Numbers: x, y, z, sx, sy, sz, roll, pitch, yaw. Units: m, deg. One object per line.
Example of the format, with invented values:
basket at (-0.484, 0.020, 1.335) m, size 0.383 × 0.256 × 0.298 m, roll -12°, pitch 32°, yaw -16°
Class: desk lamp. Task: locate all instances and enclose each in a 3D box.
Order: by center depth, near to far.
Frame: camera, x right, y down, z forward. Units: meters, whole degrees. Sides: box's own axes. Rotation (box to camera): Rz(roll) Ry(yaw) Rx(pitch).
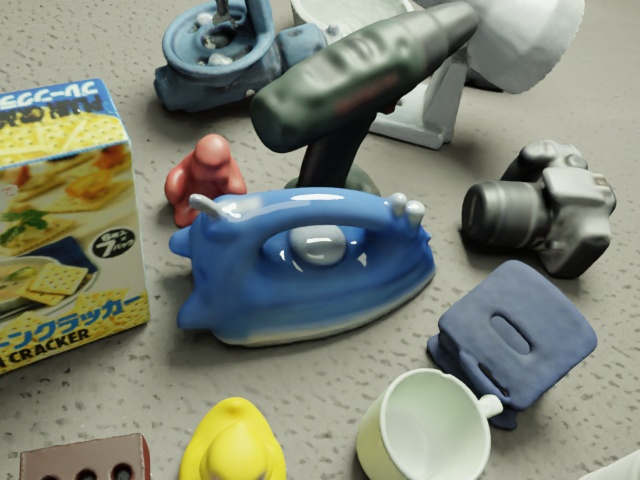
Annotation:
desk lamp at (0.152, -0.210, 0.646) m, size 0.203 × 0.213 × 0.118 m, roll 13°, pitch 51°, yaw -3°

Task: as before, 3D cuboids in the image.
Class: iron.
iron at (0.005, 0.002, 0.493) m, size 0.259 × 0.141 × 0.118 m, roll -6°, pitch 54°, yaw -17°

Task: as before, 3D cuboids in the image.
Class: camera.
camera at (0.224, -0.044, 0.607) m, size 0.137 × 0.101 × 0.143 m, roll 3°, pitch 52°, yaw -11°

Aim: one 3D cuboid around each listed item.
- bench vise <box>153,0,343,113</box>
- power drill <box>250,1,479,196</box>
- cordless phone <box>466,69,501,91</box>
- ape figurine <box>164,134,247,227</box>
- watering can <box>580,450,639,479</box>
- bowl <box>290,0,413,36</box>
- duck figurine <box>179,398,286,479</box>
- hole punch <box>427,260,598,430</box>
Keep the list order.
bench vise at (-0.075, -0.239, 0.610) m, size 0.208 × 0.220 × 0.121 m, roll -24°, pitch 61°, yaw -28°
power drill at (0.035, -0.112, 0.545) m, size 0.230 × 0.208 × 0.075 m, roll -28°, pitch 63°, yaw -29°
cordless phone at (0.225, -0.302, 0.752) m, size 0.148 × 0.185 × 0.094 m, roll 4°, pitch 52°, yaw -10°
ape figurine at (-0.106, -0.062, 0.548) m, size 0.078 × 0.092 × 0.076 m, roll 20°, pitch 51°, yaw 3°
watering can at (0.256, 0.174, 0.386) m, size 0.101 × 0.194 × 0.173 m, roll 9°, pitch 51°, yaw -6°
bowl at (0.037, -0.285, 0.765) m, size 0.167 × 0.075 × 0.167 m, roll 7°, pitch 52°, yaw -8°
duck figurine at (-0.058, 0.154, 0.396) m, size 0.077 × 0.086 × 0.104 m, roll 3°, pitch 52°, yaw -11°
hole punch at (0.164, 0.089, 0.496) m, size 0.101 × 0.091 × 0.108 m, roll -28°, pitch 64°, yaw -30°
